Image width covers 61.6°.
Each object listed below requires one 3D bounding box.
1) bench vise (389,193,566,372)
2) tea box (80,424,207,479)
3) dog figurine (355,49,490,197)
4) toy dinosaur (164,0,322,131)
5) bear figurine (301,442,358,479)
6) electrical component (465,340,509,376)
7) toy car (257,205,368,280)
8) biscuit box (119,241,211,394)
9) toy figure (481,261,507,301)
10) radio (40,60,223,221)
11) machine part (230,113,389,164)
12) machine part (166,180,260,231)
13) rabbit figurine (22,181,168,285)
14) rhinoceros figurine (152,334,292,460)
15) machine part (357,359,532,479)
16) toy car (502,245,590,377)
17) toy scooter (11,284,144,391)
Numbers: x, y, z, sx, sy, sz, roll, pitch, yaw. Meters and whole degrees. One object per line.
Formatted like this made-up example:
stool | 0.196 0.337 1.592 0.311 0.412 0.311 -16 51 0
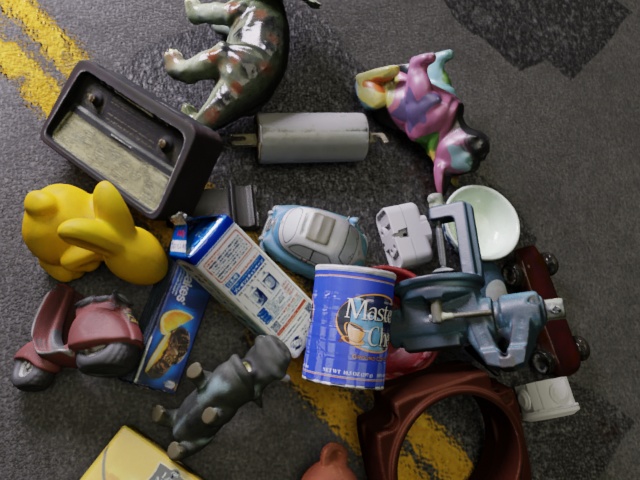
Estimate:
bench vise | 0.186 0.047 0.689 0.224 0.128 0.240 -15 67 30
tea box | -0.195 0.309 0.641 0.170 0.068 0.098 35 70 2
dog figurine | 0.162 -0.177 0.850 0.108 0.192 0.219 -28 107 -55
toy dinosaur | -0.109 -0.268 0.783 0.192 0.131 0.404 4 77 24
bear figurine | -0.017 0.350 0.638 0.196 0.132 0.120 -28 110 -15
electrical component | 0.258 0.125 0.735 0.048 0.075 0.119 41 94 7
toy car | -0.002 -0.002 0.762 0.162 0.103 0.109 23 69 -6
biscuit box | -0.191 0.094 0.704 0.059 0.063 0.202 29 67 -32
toy figure | 0.255 0.112 0.803 0.064 0.057 0.154 -10 76 8
radio | -0.249 -0.133 0.714 0.230 0.073 0.131 33 99 16
machine part | -0.014 -0.156 0.821 0.243 0.079 0.079 -4 74 -13
machine part | -0.157 -0.045 0.777 0.139 0.039 0.084 -1 78 -13
rabbit figurine | -0.270 -0.007 0.676 0.173 0.162 0.122 28 59 4
rhinoceros figurine | -0.114 0.191 0.652 0.190 0.112 0.073 -45 57 12
machine part | 0.160 0.271 0.689 0.201 0.087 0.201 -13 92 -15
toy car | 0.341 0.108 0.823 0.089 0.053 0.202 -15 80 -21
toy scooter | -0.297 0.107 0.666 0.184 0.075 0.135 -14 58 16
